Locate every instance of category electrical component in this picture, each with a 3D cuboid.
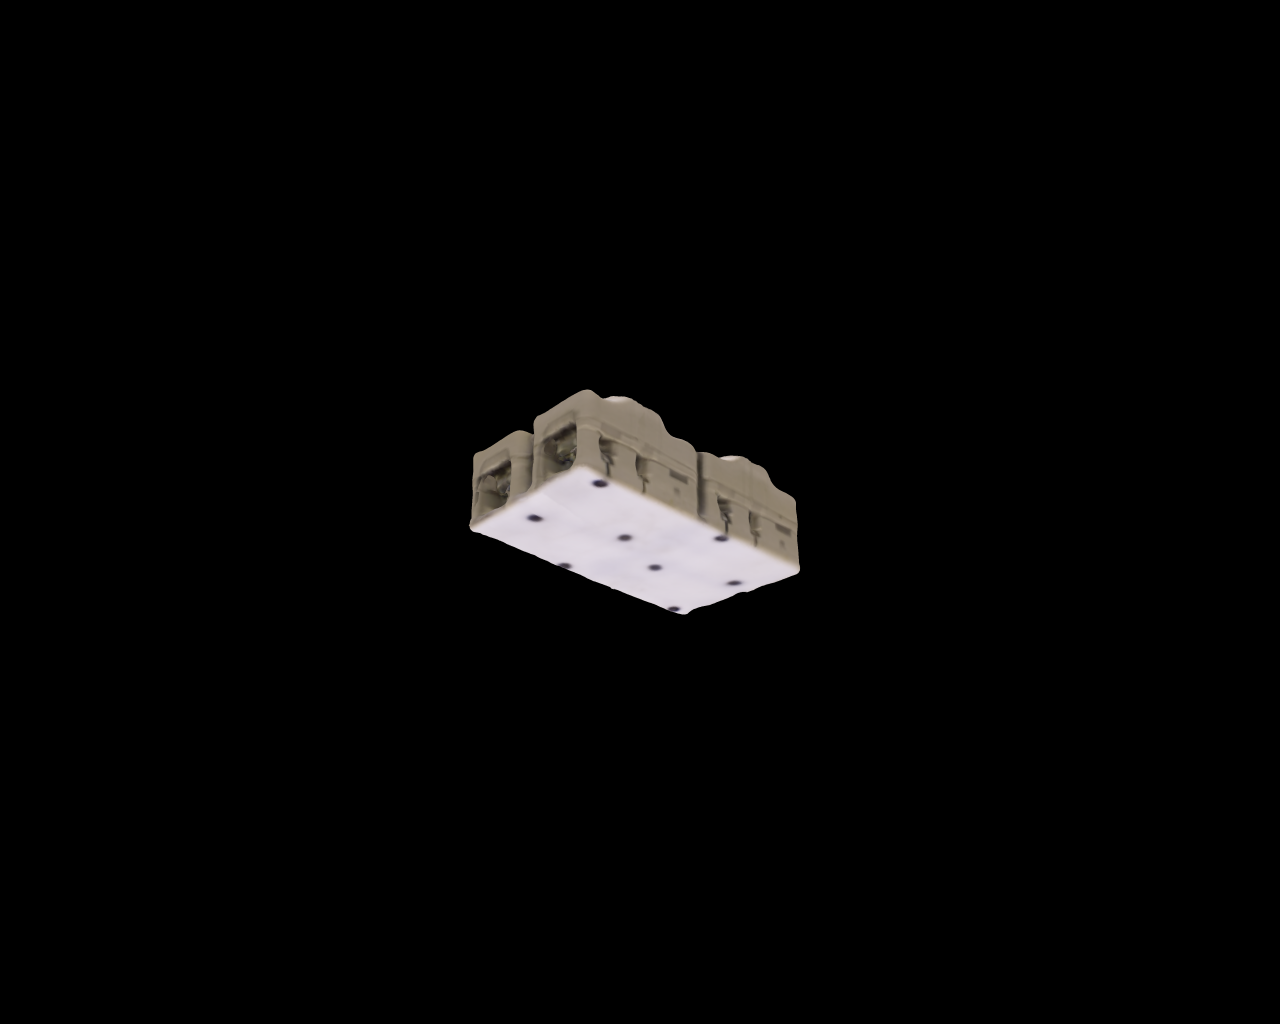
[{"bbox_3d":[0.001,-0.003,0.650,0.186,0.060,0.105,25,-37,-38],"label":"electrical component"}]
